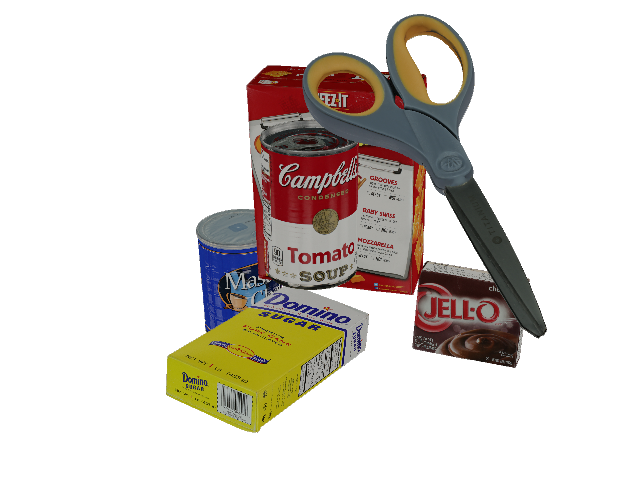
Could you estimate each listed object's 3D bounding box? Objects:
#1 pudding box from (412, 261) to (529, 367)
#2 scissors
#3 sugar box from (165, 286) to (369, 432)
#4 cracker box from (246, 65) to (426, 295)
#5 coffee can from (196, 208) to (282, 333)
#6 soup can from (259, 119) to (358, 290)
[{"bbox_3d":[0.156,0.076,1.110,0.113,0.090,0.039,8,21,15],"label":"pudding box"},{"bbox_3d":[0.041,-0.035,0.501,0.096,0.201,0.016,-6,-39,4],"label":"scissors"},{"bbox_3d":[-0.041,0.095,0.917,0.093,0.048,0.175,19,30,27],"label":"sugar box"},{"bbox_3d":[0.019,-0.060,1.053,0.164,0.214,0.072,6,29,14],"label":"cracker box"},{"bbox_3d":[-0.098,0.045,1.331,0.103,0.140,0.103,-2,26,1],"label":"coffee can"},{"bbox_3d":[-0.007,-0.025,0.740,0.068,0.102,0.068,0,24,0],"label":"soup can"}]
